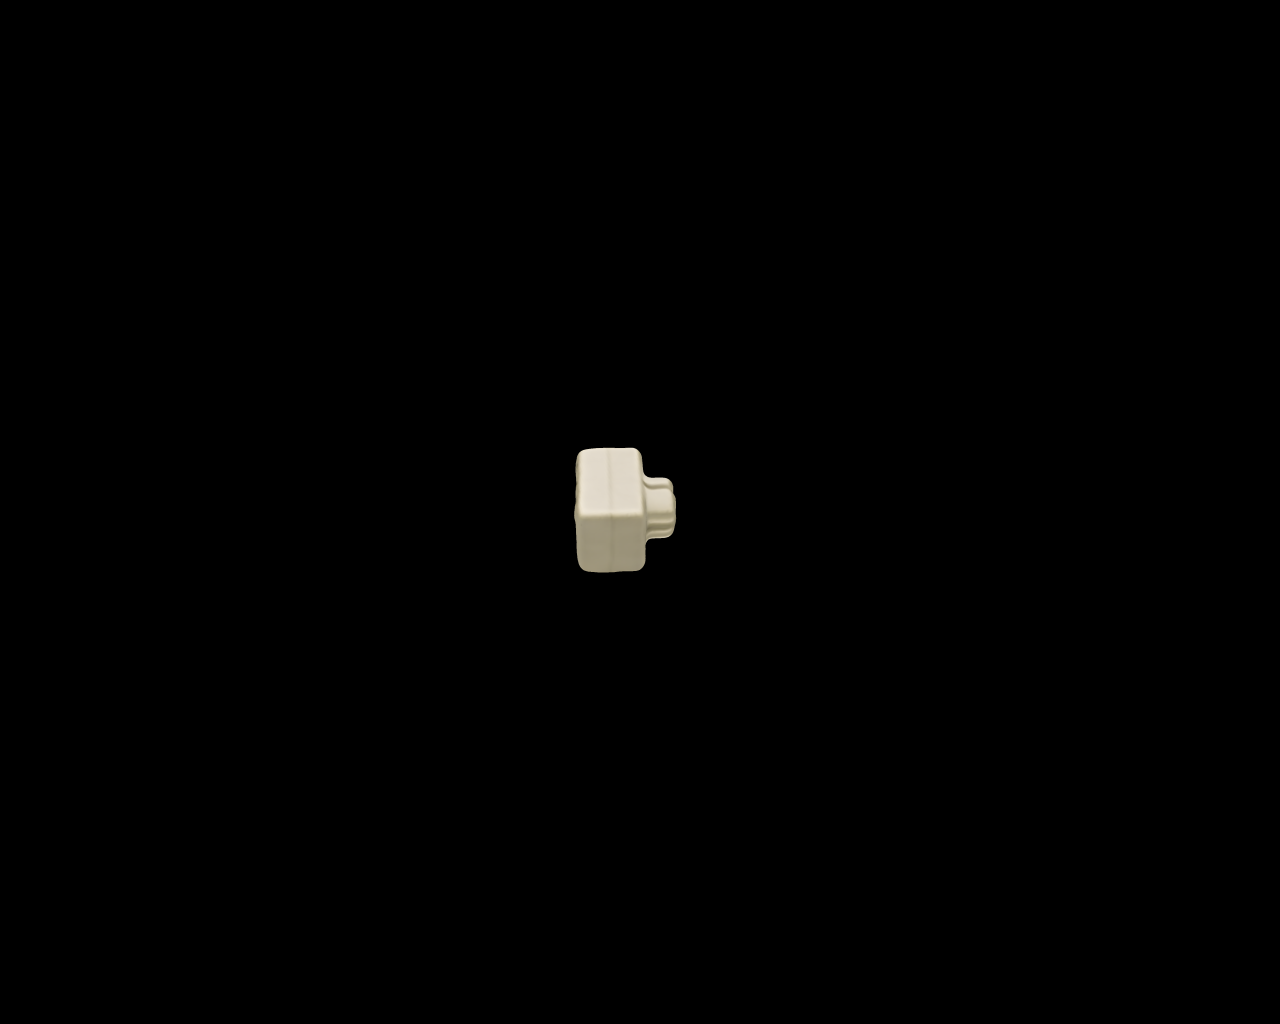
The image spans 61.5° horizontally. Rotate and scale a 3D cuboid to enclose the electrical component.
[{"bbox_3d":[0.001,-0.003,0.650,0.077,0.047,0.066,-2,40,-2],"label":"electrical component"}]
